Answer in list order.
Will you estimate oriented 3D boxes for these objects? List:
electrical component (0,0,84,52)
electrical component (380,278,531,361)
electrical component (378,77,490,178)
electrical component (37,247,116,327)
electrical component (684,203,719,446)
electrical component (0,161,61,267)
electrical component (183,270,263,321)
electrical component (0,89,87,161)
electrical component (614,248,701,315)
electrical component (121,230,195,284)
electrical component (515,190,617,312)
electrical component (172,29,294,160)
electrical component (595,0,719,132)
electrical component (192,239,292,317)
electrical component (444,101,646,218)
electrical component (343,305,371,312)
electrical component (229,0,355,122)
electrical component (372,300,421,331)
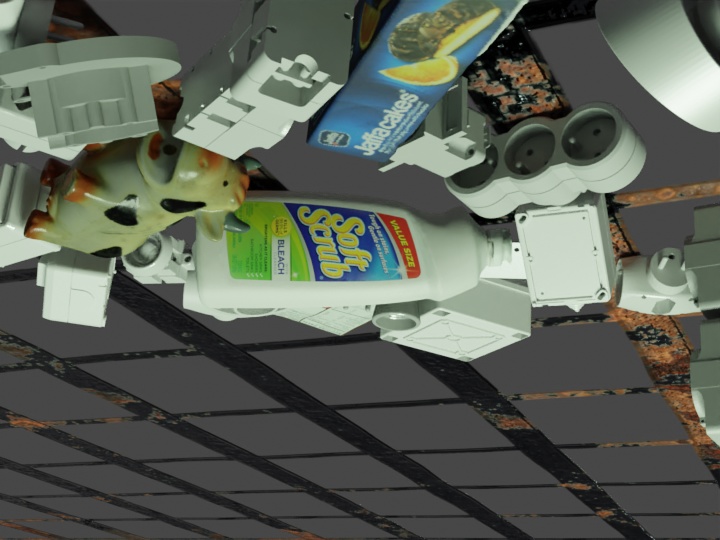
[{"bbox_3d":[-0.208,-0.153,0.650,0.079,0.044,0.077,13,156,-19],"label":"electrical component"},{"bbox_3d":[0.091,0.040,1.029,0.109,0.056,0.109,16,154,-26],"label":"electrical component"},{"bbox_3d":[0.052,-0.095,0.741,0.064,0.042,0.081,18,155,-37],"label":"electrical component"},{"bbox_3d":[-0.248,-0.005,0.950,0.061,0.096,0.061,9,127,-10],"label":"electrical component"},{"bbox_3d":[0.303,0.049,0.846,0.060,0.186,0.105,-10,153,30],"label":"electrical component"},{"bbox_3d":[-0.298,-0.046,0.896,0.096,0.061,0.061,-13,152,35],"label":"electrical component"},{"bbox_3d":[-0.131,0.026,1.055,0.077,0.043,0.079,6,157,-4],"label":"electrical component"},{"bbox_3d":[-0.230,-0.107,0.758,0.066,0.047,0.077,18,154,-29],"label":"electrical component"},{"bbox_3d":[0.266,0.006,0.933,0.077,0.043,0.079,3,156,4],"label":"electrical component"},{"bbox_3d":[-0.187,-0.013,0.973,0.066,0.048,0.055,-1,164,13],"label":"electrical component"},{"bbox_3d":[0.163,-0.015,0.838,0.062,0.061,0.096,-5,112,22],"label":"electrical component"},{"bbox_3d":[-0.076,-0.115,0.707,0.056,0.050,0.089,19,153,-30],"label":"electrical component"},{"bbox_3d":[0.180,-0.123,0.587,0.099,0.099,0.064,20,146,-32],"label":"electrical component"},{"bbox_3d":[-0.094,0.007,0.958,0.108,0.060,0.108,-5,156,-2],"label":"electrical component"},{"bbox_3d":[0.137,-0.070,0.768,0.138,0.052,0.074,-12,152,32],"label":"electrical component"},{"bbox_3d":[0.000,0.000,0.928,0.083,0.075,0.047,4,157,1],"label":"electrical component"},{"bbox_3d":[-0.038,-0.135,0.602,0.050,0.089,0.056,16,155,-25],"label":"electrical component"},{"bbox_3d":[0.035,0.018,0.976,0.044,0.065,0.044,4,157,2],"label":"electrical component"}]
